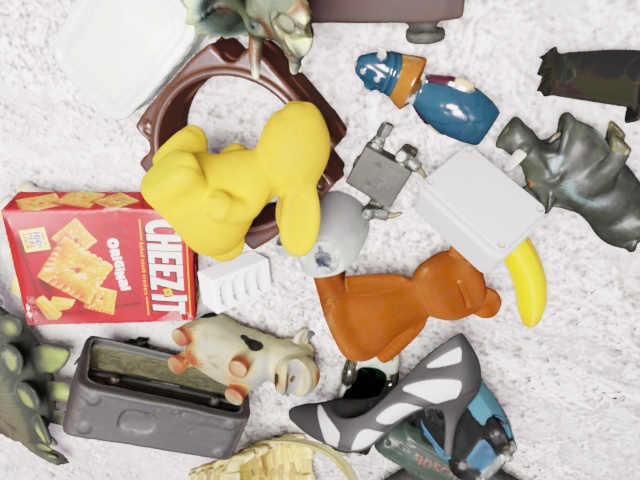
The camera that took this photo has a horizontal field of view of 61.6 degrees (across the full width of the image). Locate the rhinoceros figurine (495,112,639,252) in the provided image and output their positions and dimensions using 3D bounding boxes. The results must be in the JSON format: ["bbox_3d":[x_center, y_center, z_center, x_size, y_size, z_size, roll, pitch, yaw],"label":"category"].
[{"bbox_3d":[0.272,-0.066,0.557,0.190,0.073,0.112,36,128,-7],"label":"rhinoceros figurine"}]

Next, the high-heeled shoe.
[{"bbox_3d":[0.069,0.178,0.658,0.249,0.086,0.145,1,88,25],"label":"high-heeled shoe"}]

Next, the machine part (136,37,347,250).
[{"bbox_3d":[-0.087,-0.105,0.608,0.201,0.087,0.201,-37,103,26],"label":"machine part"}]

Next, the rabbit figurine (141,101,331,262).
[{"bbox_3d":[-0.060,-0.056,0.518,0.173,0.122,0.162,-35,107,5],"label":"rabbit figurine"}]

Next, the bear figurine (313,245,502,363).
[{"bbox_3d":[0.101,0.062,0.643,0.196,0.132,0.120,-28,109,4],"label":"bear figurine"}]

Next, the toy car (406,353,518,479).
[{"bbox_3d":[0.188,0.221,0.683,0.103,0.162,0.109,13,116,-43],"label":"toy car"}]

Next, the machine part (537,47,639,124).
[{"bbox_3d":[0.285,-0.157,0.527,0.139,0.039,0.084,10,121,6],"label":"machine part"}]

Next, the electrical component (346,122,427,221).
[{"bbox_3d":[0.074,-0.071,0.609,0.078,0.045,0.102,34,117,-5],"label":"electrical component"}]

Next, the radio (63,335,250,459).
[{"bbox_3d":[-0.212,0.210,0.716,0.229,0.131,0.073,17,102,-18],"label":"radio"}]

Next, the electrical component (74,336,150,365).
[{"bbox_3d":[-0.293,0.219,0.822,0.115,0.058,0.134,-9,112,19],"label":"electrical component"}]

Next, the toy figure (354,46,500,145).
[{"bbox_3d":[0.108,-0.152,0.558,0.154,0.058,0.064,30,111,3],"label":"toy figure"}]

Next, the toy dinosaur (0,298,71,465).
[{"bbox_3d":[-0.459,0.188,0.799,0.199,0.105,0.470,5,124,23],"label":"toy dinosaur"}]

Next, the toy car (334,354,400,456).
[{"bbox_3d":[0.055,0.226,0.747,0.074,0.056,0.201,16,119,1],"label":"toy car"}]

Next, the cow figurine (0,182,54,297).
[{"bbox_3d":[-0.379,0.011,0.742,0.098,0.068,0.167,13,118,0],"label":"cow figurine"}]

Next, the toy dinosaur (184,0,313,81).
[{"bbox_3d":[-0.147,-0.289,0.464,0.405,0.131,0.192,31,143,10],"label":"toy dinosaur"}]

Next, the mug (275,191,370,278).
[{"bbox_3d":[-0.001,-0.002,0.625,0.110,0.107,0.080,-4,112,12],"label":"mug"}]

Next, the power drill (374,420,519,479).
[{"bbox_3d":[0.157,0.369,0.778,0.232,0.086,0.207,33,121,-2],"label":"power drill"}]

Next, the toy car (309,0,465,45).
[{"bbox_3d":[0.041,-0.243,0.533,0.202,0.053,0.089,5,120,15],"label":"toy car"}]

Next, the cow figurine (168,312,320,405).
[{"bbox_3d":[-0.090,0.155,0.723,0.195,0.127,0.085,18,117,21],"label":"cow figurine"}]
